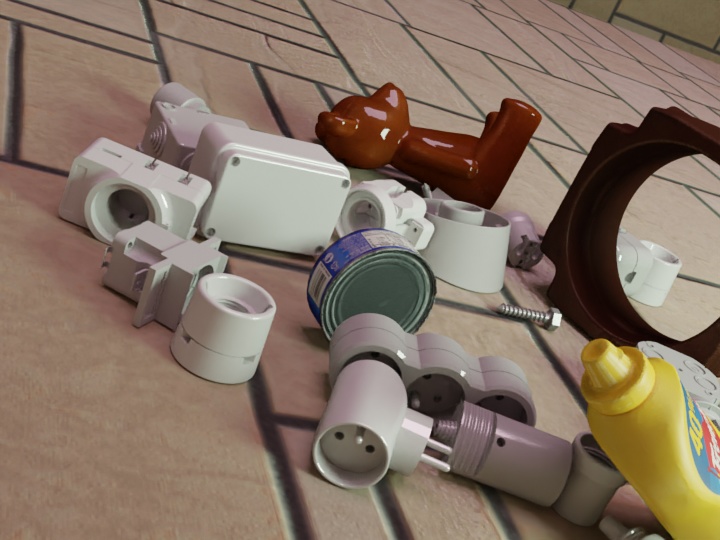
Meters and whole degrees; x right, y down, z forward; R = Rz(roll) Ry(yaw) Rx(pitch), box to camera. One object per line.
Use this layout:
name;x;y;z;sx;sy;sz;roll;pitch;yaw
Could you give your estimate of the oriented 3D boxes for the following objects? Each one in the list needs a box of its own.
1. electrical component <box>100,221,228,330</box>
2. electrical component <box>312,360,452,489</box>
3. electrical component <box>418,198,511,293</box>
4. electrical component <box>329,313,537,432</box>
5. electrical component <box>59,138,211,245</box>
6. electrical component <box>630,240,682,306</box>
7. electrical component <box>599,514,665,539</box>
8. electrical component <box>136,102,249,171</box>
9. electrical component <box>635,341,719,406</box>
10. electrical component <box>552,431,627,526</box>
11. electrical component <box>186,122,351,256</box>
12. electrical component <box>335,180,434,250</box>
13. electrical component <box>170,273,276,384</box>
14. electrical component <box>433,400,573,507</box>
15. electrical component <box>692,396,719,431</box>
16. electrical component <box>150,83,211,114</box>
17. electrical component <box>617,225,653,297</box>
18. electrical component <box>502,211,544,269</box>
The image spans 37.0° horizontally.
electrical component;-0.128;0.001;0.694;0.064;0.042;0.081;26;23;14
electrical component;0.017;0.096;0.627;0.079;0.043;0.077;24;23;-1
electrical component;0.086;-0.026;0.956;0.099;0.064;0.099;11;16;-3
electrical component;0.046;0.065;0.708;0.138;0.052;0.073;20;24;-10
electrical component;-0.159;-0.048;0.757;0.089;0.050;0.055;22;23;-4
electrical component;0.289;0.002;1.079;0.055;0.047;0.055;20;24;-9
electrical component;0.164;0.167;0.627;0.035;0.035;0.061;5;27;-38
electrical component;-0.127;-0.094;0.886;0.100;0.048;0.099;9;27;-31
electrical component;0.232;0.096;0.821;0.080;0.051;0.080;20;23;-9
electrical component;0.143;0.130;0.669;0.040;0.046;0.040;20;24;-9
electrical component;-0.072;-0.060;0.831;0.113;0.078;0.057;9;25;-31
electrical component;0.015;-0.044;0.906;0.078;0.058;0.057;36;23;26
electrical component;-0.082;0.034;0.658;0.055;0.047;0.055;20;24;-9
electrical component;0.084;0.111;0.659;0.081;0.043;0.043;22;23;-6
electrical component;0.237;0.126;0.756;0.078;0.058;0.057;18;27;-13
electrical component;-0.153;-0.136;0.962;0.078;0.040;0.040;36;26;25
electrical component;0.232;-0.019;1.060;0.059;0.053;0.095;7;29;-35
electrical component;0.151;-0.028;1.023;0.040;0.040;0.046;13;32;-24
